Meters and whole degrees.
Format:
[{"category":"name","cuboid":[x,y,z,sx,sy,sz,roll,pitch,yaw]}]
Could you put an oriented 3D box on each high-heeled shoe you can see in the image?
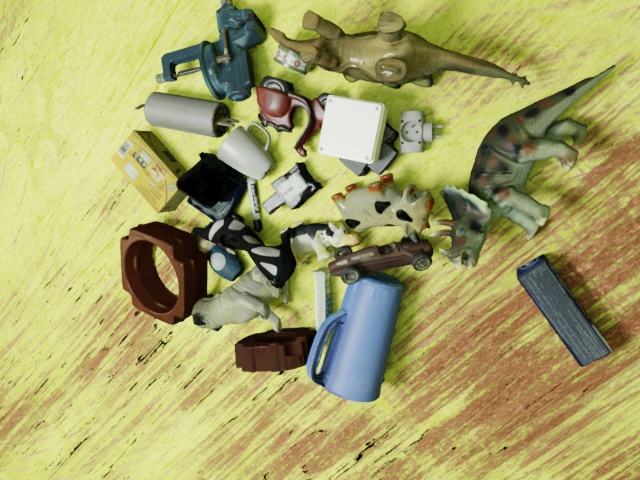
[{"category":"high-heeled shoe","cuboid":[-0.157,0.033,1.092,0.249,0.086,0.145,-2,54,25]}]

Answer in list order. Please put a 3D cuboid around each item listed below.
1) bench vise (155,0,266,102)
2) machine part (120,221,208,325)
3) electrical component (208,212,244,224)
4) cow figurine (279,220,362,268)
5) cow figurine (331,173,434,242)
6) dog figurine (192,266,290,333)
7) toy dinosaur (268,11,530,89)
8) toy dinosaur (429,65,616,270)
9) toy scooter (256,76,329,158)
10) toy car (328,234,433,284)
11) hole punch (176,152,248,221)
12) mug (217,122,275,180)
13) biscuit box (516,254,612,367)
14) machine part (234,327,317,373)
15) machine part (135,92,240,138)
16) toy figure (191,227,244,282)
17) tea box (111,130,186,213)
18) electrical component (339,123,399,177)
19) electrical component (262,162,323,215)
[{"category":"bench vise","cuboid":[-0.230,-0.380,1.098,0.241,0.129,0.223,-10,94,14]},{"category":"machine part","cuboid":[-0.345,0.070,1.193,0.202,0.087,0.200,19,116,29]},{"category":"electrical component","cuboid":[-0.201,-0.030,1.189,0.094,0.021,0.063,29,106,12]},{"category":"cow figurine","cuboid":[-0.001,-0.004,1.105,0.167,0.068,0.098,-20,84,19]},{"category":"cow figurine","cuboid":[0.127,-0.057,1.021,0.195,0.085,0.127,-9,113,43]},{"category":"dog figurine","cuboid":[-0.172,0.110,1.145,0.191,0.172,0.121,2,141,19]},{"category":"toy dinosaur","cuboid":[0.128,-0.321,0.943,0.472,0.198,0.105,17,102,16]},{"category":"toy dinosaur","cuboid":[0.337,-0.135,0.951,0.192,0.131,0.404,24,99,13]},{"category":"toy scooter","cuboid":[-0.054,-0.245,1.083,0.184,0.075,0.135,20,104,10]},{"category":"toy car","cuboid":[0.116,0.031,1.026,0.202,0.089,0.053,-9,125,-2]},{"category":"hole punch","cuboid":[-0.228,-0.108,1.156,0.142,0.092,0.116,33,67,23]},{"category":"mug","cuboid":[-0.141,-0.184,1.123,0.107,0.081,0.109,40,101,-2]},{"category":"biscuit box","cuboid":[0.440,0.125,0.978,0.063,0.059,0.202,-36,86,20]},{"category":"machine part","cuboid":[-0.089,0.223,1.113,0.179,0.179,0.056,-7,92,19]},{"category":"machine part","cuboid":[-0.285,-0.269,1.154,0.243,0.079,0.079,13,102,17]},{"category":"toy figure","cuboid":[-0.235,0.026,1.192,0.154,0.057,0.064,42,74,10]},{"category":"tea box","cuboid":[-0.371,-0.153,1.203,0.098,0.068,0.169,-43,84,19]},{"category":"electrical component","cuboid":[0.087,-0.191,1.051,0.134,0.058,0.115,41,110,10]},{"category":"electrical component","cuboid":[-0.062,-0.099,1.119,0.119,0.048,0.075,-42,83,19]}]
